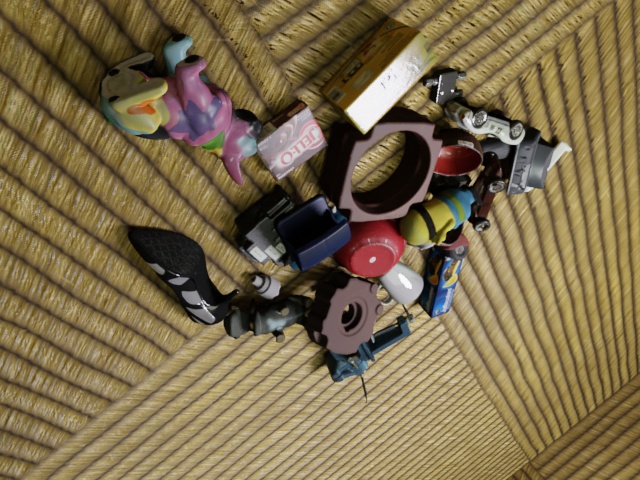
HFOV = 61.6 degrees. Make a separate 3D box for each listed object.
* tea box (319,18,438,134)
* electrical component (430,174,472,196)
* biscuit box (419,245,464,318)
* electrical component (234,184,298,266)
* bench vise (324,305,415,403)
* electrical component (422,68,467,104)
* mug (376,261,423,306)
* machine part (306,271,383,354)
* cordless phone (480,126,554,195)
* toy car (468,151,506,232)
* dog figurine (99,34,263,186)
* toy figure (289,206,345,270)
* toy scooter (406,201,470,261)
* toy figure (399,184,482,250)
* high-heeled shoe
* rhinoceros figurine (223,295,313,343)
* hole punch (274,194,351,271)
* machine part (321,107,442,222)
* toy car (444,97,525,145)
[{"bbox_3d":[0.093,-0.268,0.877,0.169,0.098,0.068,-43,134,7],"label":"tea box"},{"bbox_3d":[0.275,-0.125,1.141,0.102,0.045,0.078,-13,157,-20],"label":"electrical component"},{"bbox_3d":[0.294,0.095,1.306,0.059,0.063,0.202,-14,130,-21],"label":"biscuit box"},{"bbox_3d":[-0.087,-0.018,0.984,0.134,0.058,0.114,-40,133,1],"label":"electrical component"},{"bbox_3d":[0.119,0.246,1.269,0.241,0.129,0.223,-27,127,3],"label":"bench vise"},{"bbox_3d":[0.230,-0.285,1.002,0.094,0.021,0.063,-17,131,-22],"label":"electrical component"},{"bbox_3d":[0.163,0.092,1.218,0.109,0.081,0.107,-41,124,10],"label":"mug"},{"bbox_3d":[0.054,0.153,1.117,0.179,0.056,0.179,-14,112,-38],"label":"machine part"},{"bbox_3d":[0.401,-0.162,1.179,0.184,0.089,0.146,-11,131,-10],"label":"cordless phone"},{"bbox_3d":[0.346,-0.101,1.142,0.053,0.089,0.202,-2,148,3],"label":"toy car"},{"bbox_3d":[-0.186,-0.164,0.778,0.191,0.109,0.219,-32,137,-9],"label":"dog figurine"},{"bbox_3d":[-0.003,-0.003,1.052,0.154,0.058,0.064,-38,174,-3],"label":"toy figure"},{"bbox_3d":[0.261,-0.037,1.174,0.184,0.075,0.135,15,93,-26],"label":"toy scooter"},{"bbox_3d":[0.239,-0.052,1.086,0.180,0.089,0.082,-37,179,-14],"label":"toy figure"},{"bbox_3d":[-0.257,0.072,0.961,0.248,0.086,0.145,38,132,-26],"label":"high-heeled shoe"},{"bbox_3d":[-0.101,0.150,1.077,0.190,0.112,0.073,-11,113,-40],"label":"rhinoceros figurine"},{"bbox_3d":[-0.004,0.000,0.952,0.142,0.092,0.115,-36,139,-10],"label":"hole punch"},{"bbox_3d":[0.112,-0.140,0.995,0.201,0.087,0.200,-8,127,-29],"label":"machine part"},{"bbox_3d":[0.328,-0.234,1.065,0.201,0.074,0.056,5,119,-35],"label":"toy car"}]
